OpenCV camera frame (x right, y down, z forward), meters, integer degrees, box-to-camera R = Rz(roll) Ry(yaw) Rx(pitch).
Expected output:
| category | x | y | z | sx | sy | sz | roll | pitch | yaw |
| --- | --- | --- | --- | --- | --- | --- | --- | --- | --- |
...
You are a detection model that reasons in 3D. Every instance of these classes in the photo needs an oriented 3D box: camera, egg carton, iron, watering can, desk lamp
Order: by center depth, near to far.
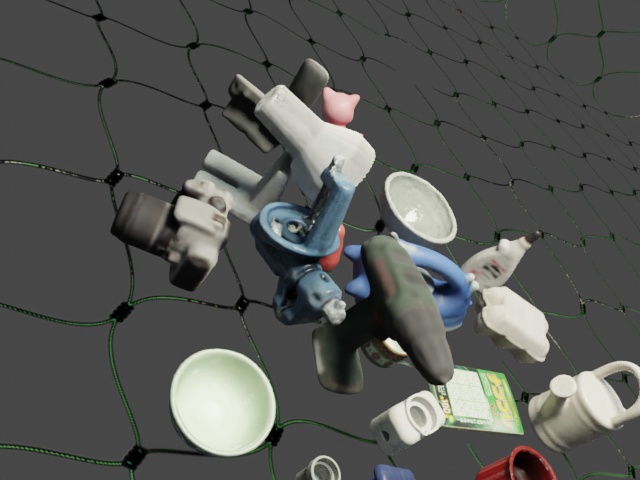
| category | x | y | z | sx | sy | sz | roll | pitch | yaw |
| --- | --- | --- | --- | --- | --- | --- | --- | --- | --- |
| camera | -0.190 | -0.028 | 0.750 | 0.137 | 0.100 | 0.143 | 24 | 43 | -21 |
| desk lamp | -0.054 | -0.113 | 0.848 | 0.204 | 0.213 | 0.118 | 29 | 41 | -15 |
| iron | 0.168 | 0.069 | 0.922 | 0.259 | 0.141 | 0.118 | 21 | 44 | -23 |
| watering can | 0.437 | 0.265 | 0.925 | 0.173 | 0.193 | 0.100 | 3 | 53 | -37 |
| egg carton | 0.352 | 0.155 | 1.051 | 0.150 | 0.069 | 0.107 | 34 | 41 | -10 |

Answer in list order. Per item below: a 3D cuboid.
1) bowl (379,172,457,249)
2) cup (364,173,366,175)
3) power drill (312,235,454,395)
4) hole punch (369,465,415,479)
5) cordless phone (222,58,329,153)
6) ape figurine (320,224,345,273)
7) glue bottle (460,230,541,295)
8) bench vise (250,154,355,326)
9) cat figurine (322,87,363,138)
| category | x | y | z | sx | sy | sz | roll | pitch | yaw |
| --- | --- | --- | --- | --- | --- | --- | --- | --- | --- |
| bowl | 0.171 | -0.043 | 1.076 | 0.168 | 0.074 | 0.167 | 22 | 44 | -23 |
| cup | 0.027 | -0.131 | 1.022 | 0.092 | 0.094 | 0.118 | 30 | 41 | -14 |
| power drill | 0.076 | 0.118 | 0.752 | 0.076 | 0.208 | 0.229 | 13 | 48 | -30 |
| hole punch | 0.091 | 0.322 | 0.674 | 0.101 | 0.091 | 0.108 | 9 | 50 | -33 |
| cordless phone | -0.072 | -0.256 | 0.983 | 0.148 | 0.184 | 0.094 | 38 | 40 | -5 |
| ape figurine | 0.008 | 0.003 | 0.890 | 0.078 | 0.092 | 0.076 | -3 | 57 | -41 |
| glue bottle | 0.344 | 0.034 | 1.070 | 0.078 | 0.173 | 0.037 | 39 | 40 | -4 |
| bench vise | 0.002 | 0.003 | 0.786 | 0.207 | 0.219 | 0.122 | 52 | 41 | 11 |
| cat figurine | 0.040 | -0.226 | 1.098 | 0.067 | 0.117 | 0.127 | -7 | 60 | -42 |
